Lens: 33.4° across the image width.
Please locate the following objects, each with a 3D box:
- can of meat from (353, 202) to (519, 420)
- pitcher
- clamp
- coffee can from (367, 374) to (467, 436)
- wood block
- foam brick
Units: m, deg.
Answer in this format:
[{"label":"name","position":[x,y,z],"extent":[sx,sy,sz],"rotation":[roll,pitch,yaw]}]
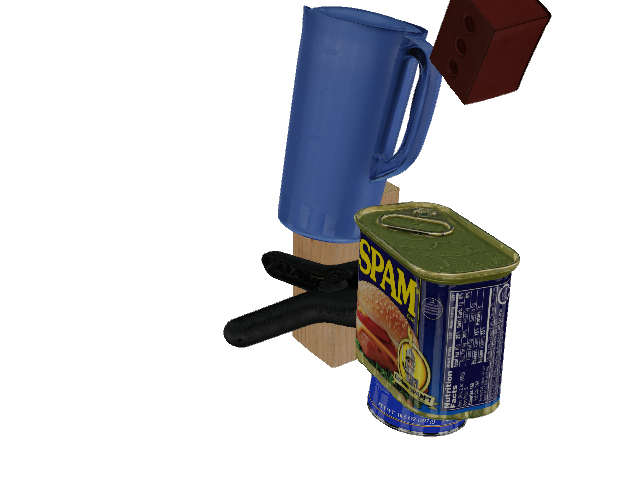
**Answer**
[{"label":"can of meat","position":[0.056,0.035,0.561],"extent":[0.057,0.084,0.102],"rotation":[-7,23,-21]},{"label":"pitcher","position":[0.034,-0.121,1.139],"extent":[0.145,0.243,0.149],"rotation":[9,17,-6]},{"label":"clamp","position":[0.006,0.048,0.866],"extent":[0.172,0.039,0.120],"rotation":[-1,38,28]},{"label":"coffee can","position":[0.105,0.104,1.042],"extent":[0.103,0.140,0.103],"rotation":[6,23,-3]},{"label":"wood block","position":[0.026,0.029,1.238],"extent":[0.090,0.206,0.090],"rotation":[-17,31,-31]},{"label":"foam brick","position":[0.121,-0.146,0.770],"extent":[0.051,0.053,0.078],"rotation":[-20,-29,-24]}]
